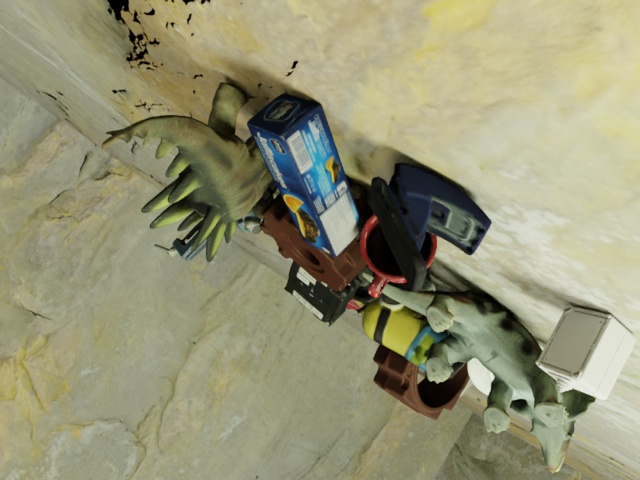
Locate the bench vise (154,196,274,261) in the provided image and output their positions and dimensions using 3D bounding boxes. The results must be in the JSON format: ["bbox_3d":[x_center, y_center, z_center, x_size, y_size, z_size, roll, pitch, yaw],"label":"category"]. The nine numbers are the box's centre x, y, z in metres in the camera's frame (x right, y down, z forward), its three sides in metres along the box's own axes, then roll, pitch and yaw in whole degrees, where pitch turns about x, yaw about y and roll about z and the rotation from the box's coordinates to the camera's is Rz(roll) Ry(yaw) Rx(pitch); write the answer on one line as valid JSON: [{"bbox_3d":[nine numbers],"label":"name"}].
[{"bbox_3d":[-0.211,-0.038,1.091,0.224,0.240,0.128,47,-178,30],"label":"bench vise"}]

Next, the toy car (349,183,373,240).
[{"bbox_3d":[0.036,-0.032,0.781,0.089,0.053,0.202,38,165,8],"label":"toy car"}]

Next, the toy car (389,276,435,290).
[{"bbox_3d":[0.140,0.054,0.875,0.074,0.056,0.201,34,170,31],"label":"toy car"}]

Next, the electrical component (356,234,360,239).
[{"bbox_3d":[0.065,-0.015,0.876,0.094,0.021,0.063,28,169,27],"label":"electrical component"}]

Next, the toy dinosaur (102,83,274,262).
[{"bbox_3d":[-0.121,-0.079,0.659,0.105,0.198,0.471,29,171,12],"label":"toy dinosaur"}]

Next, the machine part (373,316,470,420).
[{"bbox_3d":[0.207,0.216,1.002,0.087,0.201,0.200,20,163,48],"label":"machine part"}]

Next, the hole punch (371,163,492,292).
[{"bbox_3d":[0.111,-0.021,0.563,0.116,0.092,0.142,63,-178,17],"label":"hole punch"}]

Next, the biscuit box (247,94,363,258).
[{"bbox_3d":[-0.011,-0.069,0.621,0.063,0.059,0.202,28,155,38],"label":"biscuit box"}]

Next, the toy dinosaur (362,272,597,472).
[{"bbox_3d":[0.252,0.155,0.791,0.405,0.131,0.192,48,-148,9],"label":"toy dinosaur"}]

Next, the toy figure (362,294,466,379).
[{"bbox_3d":[0.151,0.158,0.879,0.180,0.089,0.082,38,167,19],"label":"toy figure"}]

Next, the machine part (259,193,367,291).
[{"bbox_3d":[-0.011,0.003,0.793,0.179,0.056,0.179,38,163,14],"label":"machine part"}]

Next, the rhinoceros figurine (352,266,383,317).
[{"bbox_3d":[0.103,0.085,0.999,0.073,0.112,0.190,60,-164,25],"label":"rhinoceros figurine"}]

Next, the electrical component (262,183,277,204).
[{"bbox_3d":[-0.102,-0.091,0.899,0.048,0.075,0.119,29,165,33],"label":"electrical component"}]

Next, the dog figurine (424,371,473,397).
[{"bbox_3d":[0.250,0.263,1.217,0.191,0.172,0.121,7,142,54],"label":"dog figurine"}]

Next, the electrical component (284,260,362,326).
[{"bbox_3d":[0.005,0.072,0.928,0.115,0.058,0.134,39,144,12],"label":"electrical component"}]
